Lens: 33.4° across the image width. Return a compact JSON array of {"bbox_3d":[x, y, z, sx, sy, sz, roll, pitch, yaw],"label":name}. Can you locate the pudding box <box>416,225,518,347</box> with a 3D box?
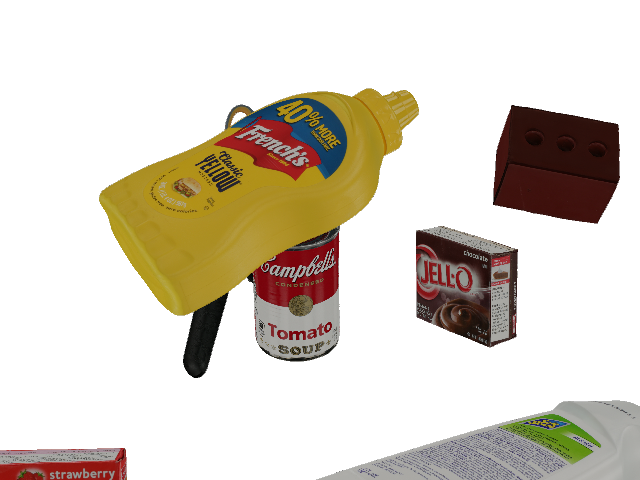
[{"bbox_3d":[0.136,0.041,1.008,0.039,0.090,0.114,-13,18,-33],"label":"pudding box"}]

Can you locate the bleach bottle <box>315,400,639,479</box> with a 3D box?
[{"bbox_3d":[0.118,0.140,0.591,0.250,0.068,0.103,-11,22,-33],"label":"bleach bottle"}]

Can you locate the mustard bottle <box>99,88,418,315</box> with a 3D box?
[{"bbox_3d":[-0.025,-0.037,0.619,0.191,0.058,0.096,-30,45,-16],"label":"mustard bottle"}]

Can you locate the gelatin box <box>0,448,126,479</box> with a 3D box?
[{"bbox_3d":[-0.145,0.147,0.552,0.089,0.073,0.030,-1,4,-3],"label":"gelatin box"}]

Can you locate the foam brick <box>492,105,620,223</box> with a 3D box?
[{"bbox_3d":[0.163,-0.052,0.741,0.078,0.053,0.051,10,-35,1],"label":"foam brick"}]

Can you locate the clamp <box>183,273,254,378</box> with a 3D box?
[{"bbox_3d":[-0.076,0.013,1.014,0.036,0.210,0.164,-8,0,43],"label":"clamp"}]

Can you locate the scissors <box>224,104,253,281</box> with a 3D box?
[{"bbox_3d":[-0.057,-0.060,1.215,0.096,0.202,0.016,-11,-7,-14],"label":"scissors"}]

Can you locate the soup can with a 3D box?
[{"bbox_3d":[-0.019,0.032,0.816,0.068,0.102,0.068,-1,29,0],"label":"soup can"}]
